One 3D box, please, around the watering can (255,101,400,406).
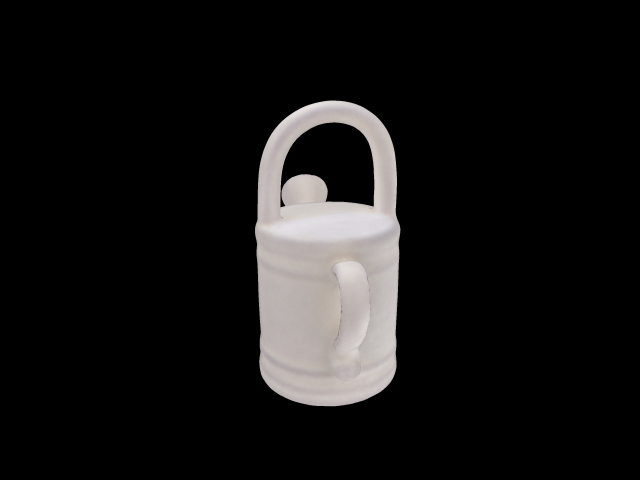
[{"bbox_3d":[0.001,0.002,0.399,0.101,0.194,0.172,-12,22,-32],"label":"watering can"}]
